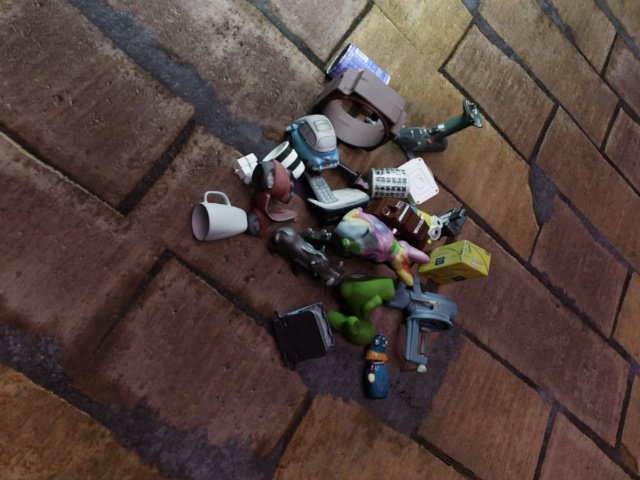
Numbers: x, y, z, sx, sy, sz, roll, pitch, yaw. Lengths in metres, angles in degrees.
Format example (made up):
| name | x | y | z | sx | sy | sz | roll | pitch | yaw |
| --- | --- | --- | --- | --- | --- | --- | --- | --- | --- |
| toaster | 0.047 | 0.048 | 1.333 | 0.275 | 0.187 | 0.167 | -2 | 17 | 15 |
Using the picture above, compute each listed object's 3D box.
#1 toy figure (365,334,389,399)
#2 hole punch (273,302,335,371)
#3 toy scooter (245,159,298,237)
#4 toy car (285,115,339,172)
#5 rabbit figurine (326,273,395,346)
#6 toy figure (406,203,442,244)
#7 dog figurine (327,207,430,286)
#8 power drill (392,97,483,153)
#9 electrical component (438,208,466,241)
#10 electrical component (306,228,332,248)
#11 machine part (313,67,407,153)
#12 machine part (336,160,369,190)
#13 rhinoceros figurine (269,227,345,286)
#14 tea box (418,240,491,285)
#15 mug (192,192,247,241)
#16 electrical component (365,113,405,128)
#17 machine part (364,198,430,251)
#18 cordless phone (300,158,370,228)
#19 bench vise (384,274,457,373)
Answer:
| name | x | y | z | sx | sy | sz | roll | pitch | yaw |
| --- | --- | --- | --- | --- | --- | --- | --- | --- | --- |
| toy figure | 0.137 | 0.306 | 1.307 | 0.058 | 0.064 | 0.154 | -2 | 71 | 7 |
| hole punch | -0.034 | 0.208 | 1.213 | 0.092 | 0.116 | 0.142 | -30 | 102 | -70 |
| toy scooter | -0.100 | -0.093 | 1.239 | 0.135 | 0.075 | 0.183 | 6 | 107 | -36 |
| toy car | -0.012 | -0.248 | 1.311 | 0.109 | 0.102 | 0.162 | -14 | 59 | -27 |
| rabbit figurine | 0.098 | 0.176 | 1.277 | 0.159 | 0.121 | 0.170 | -11 | 103 | -50 |
| toy figure | 0.247 | -0.051 | 1.448 | 0.180 | 0.089 | 0.082 | 20 | 97 | -15 |
| dog figurine | 0.143 | 0.023 | 1.259 | 0.219 | 0.108 | 0.191 | 33 | 17 | 9 |
| power drill | 0.328 | -0.303 | 1.471 | 0.232 | 0.207 | 0.086 | 3 | 61 | -53 |
| electrical component | 0.368 | -0.049 | 1.495 | 0.047 | 0.119 | 0.075 | 43 | 58 | -14 |
| electrical component | -0.003 | -0.004 | 1.298 | 0.063 | 0.094 | 0.021 | 8 | 71 | 11 |
| machine part | 0.099 | -0.321 | 1.356 | 0.201 | 0.201 | 0.087 | 36 | 65 | -19 |
| machine part | 0.069 | -0.178 | 1.386 | 0.139 | 0.084 | 0.039 | 36 | 107 | -8 |
| rhinoceros figurine | -0.027 | 0.037 | 1.247 | 0.190 | 0.112 | 0.073 | 38 | 59 | -8 |
| tea box | 0.355 | 0.063 | 1.429 | 0.098 | 0.170 | 0.068 | 26 | 65 | -21 |
| mug | -0.218 | -0.051 | 1.181 | 0.107 | 0.081 | 0.109 | 1 | 73 | -41 |
| electrical component | 0.185 | -0.330 | 1.495 | 0.102 | 0.045 | 0.078 | 38 | 64 | -5 |
| machine part | 0.189 | -0.029 | 1.358 | 0.179 | 0.179 | 0.056 | 41 | 65 | -16 |
| cordless phone | 0.024 | -0.136 | 1.345 | 0.146 | 0.088 | 0.184 | -17 | 73 | -32 |
| bench vise | 0.242 | 0.211 | 1.359 | 0.223 | 0.129 | 0.240 | 19 | 65 | -23 |
